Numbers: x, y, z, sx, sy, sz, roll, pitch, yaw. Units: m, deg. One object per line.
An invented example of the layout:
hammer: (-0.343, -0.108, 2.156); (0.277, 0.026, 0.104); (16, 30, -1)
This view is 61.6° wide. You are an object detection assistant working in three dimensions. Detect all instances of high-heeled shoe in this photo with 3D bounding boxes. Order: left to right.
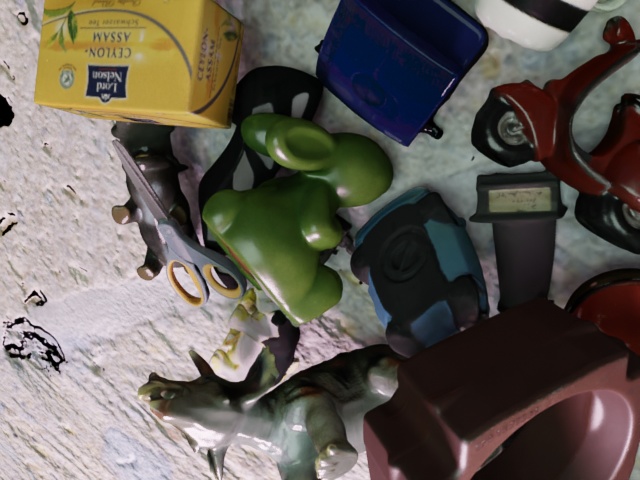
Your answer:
high-heeled shoe: (-0.057, -0.053, 0.556); (0.145, 0.086, 0.248); (-12, 128, -5)

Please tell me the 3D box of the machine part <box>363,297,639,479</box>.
machine part: (0.138, 0.157, 0.405); (0.201, 0.087, 0.200); (-20, 122, -16)

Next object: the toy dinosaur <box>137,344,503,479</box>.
toy dinosaur: (0.038, 0.159, 0.531); (0.405, 0.192, 0.131); (-8, 117, -22)

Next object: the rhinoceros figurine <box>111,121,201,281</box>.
rhinoceros figurine: (-0.168, -0.046, 0.571); (0.073, 0.112, 0.190); (-5, 124, 2)

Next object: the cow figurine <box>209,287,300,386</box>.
cow figurine: (-0.054, 0.099, 0.599); (0.098, 0.068, 0.167); (29, 123, 0)

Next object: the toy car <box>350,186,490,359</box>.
toy car: (0.105, 0.037, 0.484); (0.109, 0.162, 0.103); (-42, 135, 24)

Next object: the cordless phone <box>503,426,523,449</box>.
cordless phone: (0.155, 0.251, 0.509); (0.147, 0.184, 0.088); (-9, 103, 26)

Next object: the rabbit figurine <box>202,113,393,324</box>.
rabbit figurine: (-0.016, -0.042, 0.484); (0.159, 0.170, 0.121); (56, 165, -30)

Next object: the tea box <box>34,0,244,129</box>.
tea box: (-0.159, -0.154, 0.467); (0.170, 0.068, 0.098); (7, 92, 21)

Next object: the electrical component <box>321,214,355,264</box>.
electrical component: (-0.001, -0.002, 0.563); (0.094, 0.021, 0.063); (36, 120, 5)

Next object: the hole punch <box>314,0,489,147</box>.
hole punch: (0.057, -0.141, 0.438); (0.142, 0.092, 0.115); (36, 133, 0)

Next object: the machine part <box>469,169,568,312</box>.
machine part: (0.181, 0.005, 0.483); (0.084, 0.039, 0.138); (-7, 106, 16)

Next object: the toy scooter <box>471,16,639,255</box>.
toy scooter: (0.220, -0.084, 0.407); (0.184, 0.075, 0.135); (34, 96, -5)
